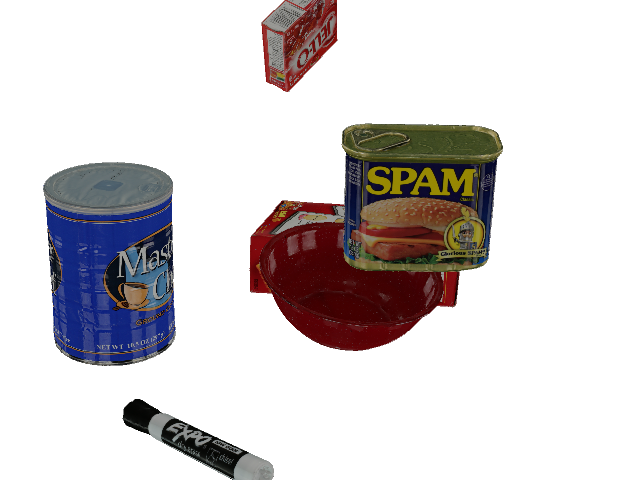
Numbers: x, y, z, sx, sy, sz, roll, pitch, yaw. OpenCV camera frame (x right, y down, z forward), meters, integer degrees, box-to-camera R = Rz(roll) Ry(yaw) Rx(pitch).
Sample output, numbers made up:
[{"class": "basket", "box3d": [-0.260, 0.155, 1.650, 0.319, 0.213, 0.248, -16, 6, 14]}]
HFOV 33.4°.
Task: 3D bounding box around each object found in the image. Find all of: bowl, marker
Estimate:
[{"class": "bowl", "box3d": [0.023, 0.048, 0.933, 0.162, 0.055, 0.162, 7, 30, -5]}, {"class": "marker", "box3d": [-0.078, 0.123, 0.650, 0.121, 0.020, 0.020, 16, 10, 38]}]

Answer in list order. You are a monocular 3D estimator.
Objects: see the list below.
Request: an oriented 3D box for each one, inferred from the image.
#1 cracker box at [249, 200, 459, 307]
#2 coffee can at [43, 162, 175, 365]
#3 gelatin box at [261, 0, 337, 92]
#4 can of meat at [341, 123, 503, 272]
[{"class": "cracker box", "box3d": [0.044, 0.013, 1.149, 0.214, 0.072, 0.164, 5, 15, 8]}, {"class": "coffee can", "box3d": [-0.173, 0.018, 0.884, 0.103, 0.140, 0.103, 2, 24, -1]}, {"class": "gelatin box", "box3d": [-0.017, -0.195, 0.999, 0.030, 0.089, 0.073, 27, -33, 21]}, {"class": "can of meat", "box3d": [0.064, -0.028, 0.699, 0.102, 0.084, 0.057, 1, 25, 1]}]
